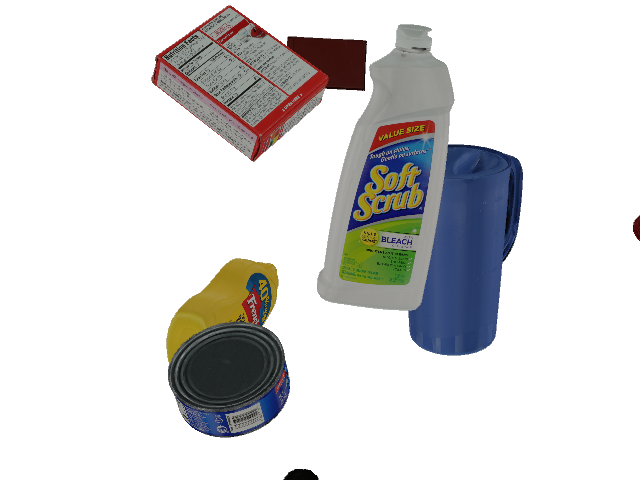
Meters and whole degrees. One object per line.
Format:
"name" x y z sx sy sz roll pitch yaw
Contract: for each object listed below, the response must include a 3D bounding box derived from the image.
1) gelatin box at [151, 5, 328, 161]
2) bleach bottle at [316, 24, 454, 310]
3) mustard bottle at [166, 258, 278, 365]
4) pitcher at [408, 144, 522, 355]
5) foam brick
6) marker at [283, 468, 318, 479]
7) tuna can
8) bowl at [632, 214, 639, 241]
"gelatin box" -0.052 -0.103 0.688 0.073 0.089 0.030 -45 -13 -34
"bleach bottle" 0.060 -0.066 0.951 0.102 0.251 0.068 7 20 2
"mustard bottle" -0.093 0.074 1.130 0.058 0.096 0.191 10 29 20
"pitcher" 0.170 0.009 1.301 0.149 0.243 0.145 1 23 9
"foam brick" 0.005 -0.182 1.094 0.078 0.051 0.053 2 11 -6
"marker" -0.029 0.125 0.419 0.020 0.020 0.121 0 19 26
"tuna can" -0.065 0.101 0.777 0.086 0.034 0.086 -7 40 5
"bowl" 0.417 0.015 1.149 0.162 0.055 0.162 -1 25 0
